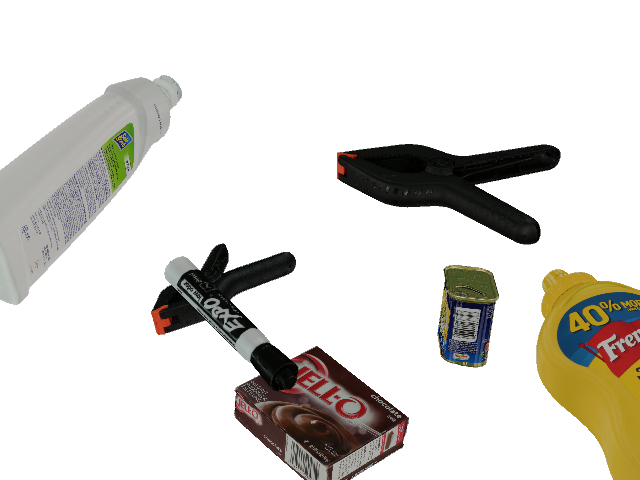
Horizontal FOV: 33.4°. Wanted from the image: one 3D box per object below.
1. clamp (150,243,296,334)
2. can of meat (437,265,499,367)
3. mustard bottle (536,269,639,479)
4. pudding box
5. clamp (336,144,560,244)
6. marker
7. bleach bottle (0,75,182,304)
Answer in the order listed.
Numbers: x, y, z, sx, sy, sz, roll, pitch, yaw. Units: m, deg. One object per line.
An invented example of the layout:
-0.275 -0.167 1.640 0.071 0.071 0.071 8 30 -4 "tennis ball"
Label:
-0.108 0.050 1.154 0.120 0.039 0.171 -5 26 35 "clamp"
0.165 0.085 1.207 0.057 0.084 0.102 6 19 1 "can of meat"
0.181 0.076 0.620 0.096 0.058 0.192 -14 35 -12 "mustard bottle"
0.000 0.141 0.853 0.089 0.039 0.114 -24 46 -36 "pudding box"
0.120 -0.061 0.997 0.210 0.036 0.164 12 33 21 "clamp"
-0.052 0.047 0.612 0.020 0.020 0.121 0 29 -43 "marker"
-0.211 -0.062 0.949 0.068 0.102 0.250 28 54 20 "bleach bottle"
